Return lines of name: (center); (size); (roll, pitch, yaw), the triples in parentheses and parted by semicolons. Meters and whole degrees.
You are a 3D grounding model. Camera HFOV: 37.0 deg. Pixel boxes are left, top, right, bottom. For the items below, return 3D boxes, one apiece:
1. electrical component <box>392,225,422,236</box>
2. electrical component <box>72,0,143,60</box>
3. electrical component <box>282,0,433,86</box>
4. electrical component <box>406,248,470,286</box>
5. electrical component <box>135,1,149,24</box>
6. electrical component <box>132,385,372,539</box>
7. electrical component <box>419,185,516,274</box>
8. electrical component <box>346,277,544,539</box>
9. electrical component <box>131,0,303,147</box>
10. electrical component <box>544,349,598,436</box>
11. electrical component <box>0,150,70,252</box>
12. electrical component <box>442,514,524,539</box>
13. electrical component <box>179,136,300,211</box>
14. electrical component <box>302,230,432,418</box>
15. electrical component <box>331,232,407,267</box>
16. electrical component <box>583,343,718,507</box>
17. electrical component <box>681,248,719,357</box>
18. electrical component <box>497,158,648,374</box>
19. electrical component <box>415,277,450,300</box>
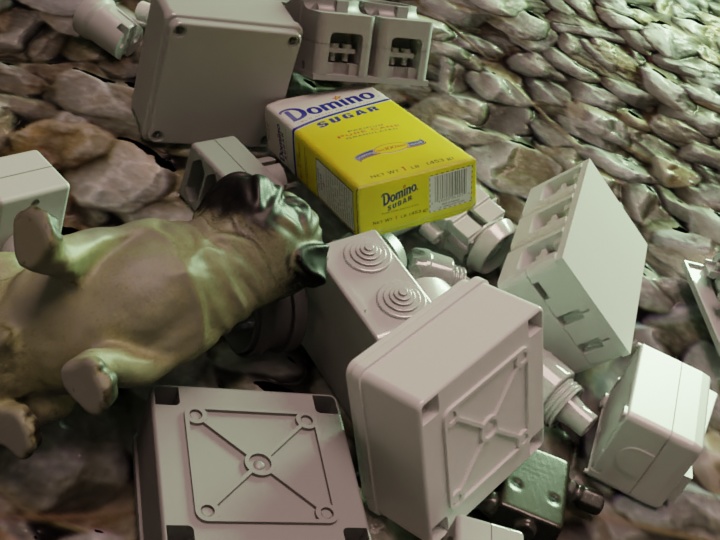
electrical component: (0.018, -0.060, 0.836); (0.079, 0.044, 0.077); (36, 38, 26)
electrical component: (-0.211, -0.204, 0.904); (0.046, 0.040, 0.040); (38, 39, 10)
electrical component: (-0.030, -0.206, 0.921); (0.105, 0.060, 0.186); (-2, 19, -29)
electrical component: (0.061, 0.007, 0.782); (0.061, 0.035, 0.035); (17, 37, -10)
electrical component: (-0.166, -0.217, 0.939); (0.062, 0.048, 0.048); (22, 36, 11)
electrical component: (-0.059, 0.119, 0.564); (0.109, 0.056, 0.108); (6, 40, -21)
electrical component: (0.088, -0.030, 0.829); (0.066, 0.048, 0.055); (-35, 63, -26)
electrical component: (0.052, 0.078, 0.606); (0.056, 0.108, 0.109); (25, 45, 38)
electrical component: (-0.113, -0.155, 0.834); (0.109, 0.108, 0.056); (-1, 40, -28)
electrical component: (0.128, 0.084, 0.713); (0.062, 0.043, 0.043); (40, 40, 22)
electrical component: (-0.197, -0.013, 0.636); (0.047, 0.083, 0.076); (-22, 55, -43)
electrical component: (0.078, 0.177, 0.568); (0.077, 0.047, 0.065); (17, 37, -7)
electrical component: (-0.079, -0.061, 0.785); (0.077, 0.047, 0.065); (-18, 52, -41)
electrical component: (0.005, 0.035, 0.666); (0.048, 0.099, 0.099); (-18, 51, -25)
electrical component: (0.000, 0.000, 0.752); (0.066, 0.048, 0.055); (37, 46, 20)
electrical component: (0.195, 0.099, 0.712); (0.061, 0.061, 0.096); (26, 37, 5)
electrical component: (0.314, 0.031, 0.856); (0.079, 0.063, 0.121); (13, 38, -12)
electrical component: (0.158, -0.002, 0.799); (0.089, 0.062, 0.150); (52, 34, -16)
electrical component: (0.068, 0.047, 0.728); (0.079, 0.043, 0.077); (4, 40, -23)
